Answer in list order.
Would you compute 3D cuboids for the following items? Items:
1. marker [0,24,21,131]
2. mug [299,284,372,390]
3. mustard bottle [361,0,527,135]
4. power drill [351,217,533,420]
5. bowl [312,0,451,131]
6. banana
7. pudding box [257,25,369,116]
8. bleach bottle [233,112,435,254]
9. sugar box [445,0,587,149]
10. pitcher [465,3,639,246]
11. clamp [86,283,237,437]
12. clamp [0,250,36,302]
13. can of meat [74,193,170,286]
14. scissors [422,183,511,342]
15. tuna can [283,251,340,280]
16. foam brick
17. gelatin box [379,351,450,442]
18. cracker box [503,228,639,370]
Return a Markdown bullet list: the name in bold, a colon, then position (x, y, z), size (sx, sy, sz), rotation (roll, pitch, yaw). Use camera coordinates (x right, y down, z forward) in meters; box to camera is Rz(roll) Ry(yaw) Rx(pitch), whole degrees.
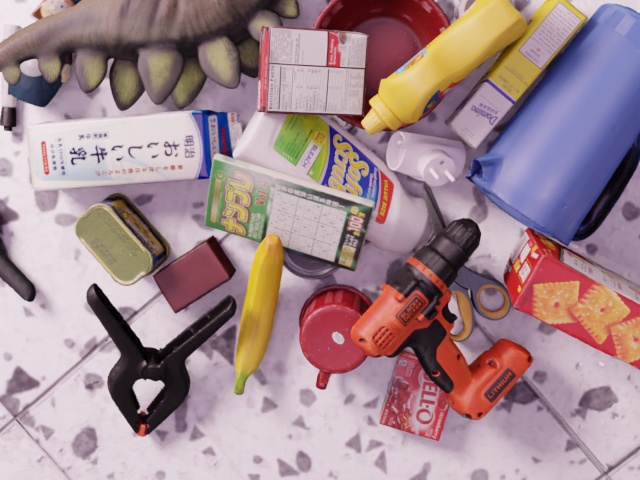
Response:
- **marker**: position (-0.354, -0.185, 1.218), size (0.020, 0.020, 0.121), rotation (6, 99, 3)
- **mug**: position (0.016, 0.114, 1.207), size (0.093, 0.081, 0.117), rotation (19, 99, 1)
- **mustard bottle**: position (0.120, -0.175, 1.091), size (0.192, 0.096, 0.058), rotation (-39, 94, 10)
- **power drill**: position (0.149, 0.092, 1.168), size (0.184, 0.057, 0.187), rotation (-46, 111, -3)
- **bowl**: position (0.068, -0.201, 1.169), size (0.162, 0.055, 0.162), rotation (1, 99, 4)
- **banana**: position (-0.067, 0.076, 1.208), size (0.037, 0.069, 0.198), rotation (8, 111, -10)
- **pudding box**: position (-0.008, -0.175, 1.112), size (0.113, 0.039, 0.090), rotation (1, 101, -17)
- **bleach bottle**: position (0.033, -0.067, 1.178), size (0.250, 0.068, 0.102), rotation (32, 69, -12)
- **sugar box**: position (0.205, -0.180, 1.144), size (0.048, 0.093, 0.176), rotation (42, 99, -2)
- **pitcher**: position (0.282, -0.119, 1.140), size (0.145, 0.149, 0.243), rotation (36, 96, 13)
- **clamp**: position (-0.200, 0.135, 1.213), size (0.164, 0.036, 0.210), rotation (13, 120, -16)
- **clamp**: position (-0.416, 0.013, 1.244), size (0.120, 0.039, 0.171), rotation (-22, 93, 1)
- **can of meat**: position (-0.224, 0.000, 1.205), size (0.057, 0.084, 0.102), rotation (-41, 94, 7)
- **scissors**: position (0.165, 0.023, 1.190), size (0.096, 0.016, 0.202), rotation (-8, 116, -5)
- **tuna can**: position (-0.008, 0.001, 1.216), size (0.086, 0.033, 0.086), rotation (1, 99, 4)
- **foam brick**: position (-0.143, 0.039, 1.221), size (0.078, 0.053, 0.051), rotation (-33, 96, 7)
- **gelatin box**: position (0.115, 0.180, 1.237), size (0.073, 0.030, 0.089), rotation (16, 100, 1)
- **cracker box**: position (0.306, 0.076, 1.141), size (0.213, 0.164, 0.072), rotation (28, 101, 0)
